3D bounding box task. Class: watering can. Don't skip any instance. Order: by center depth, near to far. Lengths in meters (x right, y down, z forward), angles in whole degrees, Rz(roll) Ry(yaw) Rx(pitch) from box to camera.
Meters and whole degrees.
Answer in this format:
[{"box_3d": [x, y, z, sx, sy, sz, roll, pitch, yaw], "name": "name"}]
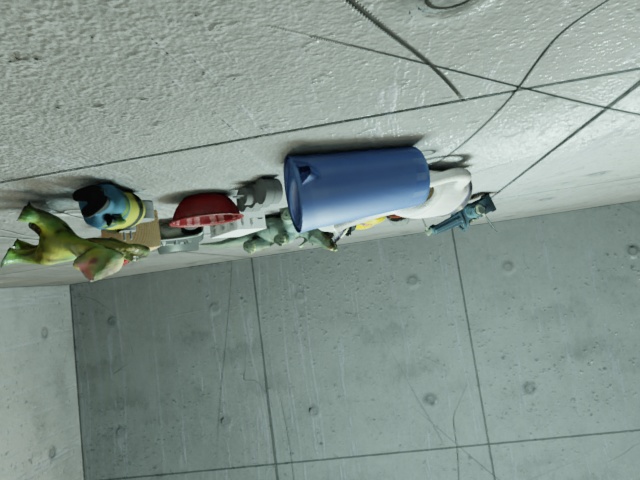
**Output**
[{"box_3d": [0.211, -0.093, 1.209, 0.343, 0.105, 0.225, -24, 166, 41], "name": "watering can"}]

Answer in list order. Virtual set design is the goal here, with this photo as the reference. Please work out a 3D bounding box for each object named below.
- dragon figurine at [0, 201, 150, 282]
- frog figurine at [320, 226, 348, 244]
[{"box_3d": [-0.456, 0.010, 0.993, 0.242, 0.122, 0.412, 15, -177, -23], "name": "dragon figurine"}, {"box_3d": [0.004, -0.072, 1.425, 0.159, 0.123, 0.137, 29, 179, -5], "name": "frog figurine"}]
